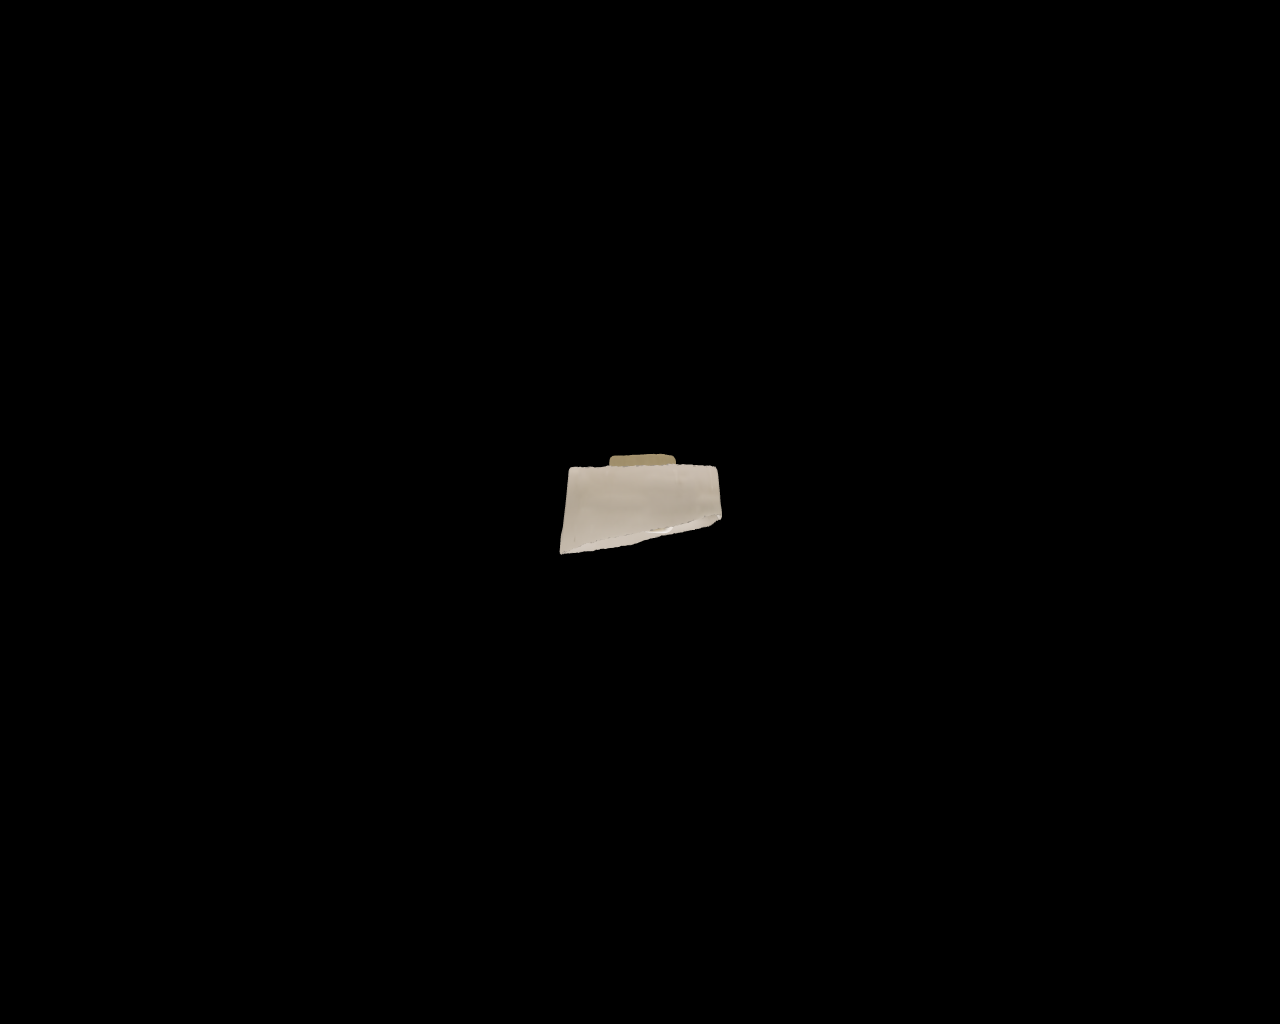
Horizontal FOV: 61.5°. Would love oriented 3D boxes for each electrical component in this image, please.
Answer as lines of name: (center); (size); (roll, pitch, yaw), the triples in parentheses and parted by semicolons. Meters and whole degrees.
electrical component: (0.001, -0.003, 0.650); (0.099, 0.064, 0.099); (0, 0, 0)
